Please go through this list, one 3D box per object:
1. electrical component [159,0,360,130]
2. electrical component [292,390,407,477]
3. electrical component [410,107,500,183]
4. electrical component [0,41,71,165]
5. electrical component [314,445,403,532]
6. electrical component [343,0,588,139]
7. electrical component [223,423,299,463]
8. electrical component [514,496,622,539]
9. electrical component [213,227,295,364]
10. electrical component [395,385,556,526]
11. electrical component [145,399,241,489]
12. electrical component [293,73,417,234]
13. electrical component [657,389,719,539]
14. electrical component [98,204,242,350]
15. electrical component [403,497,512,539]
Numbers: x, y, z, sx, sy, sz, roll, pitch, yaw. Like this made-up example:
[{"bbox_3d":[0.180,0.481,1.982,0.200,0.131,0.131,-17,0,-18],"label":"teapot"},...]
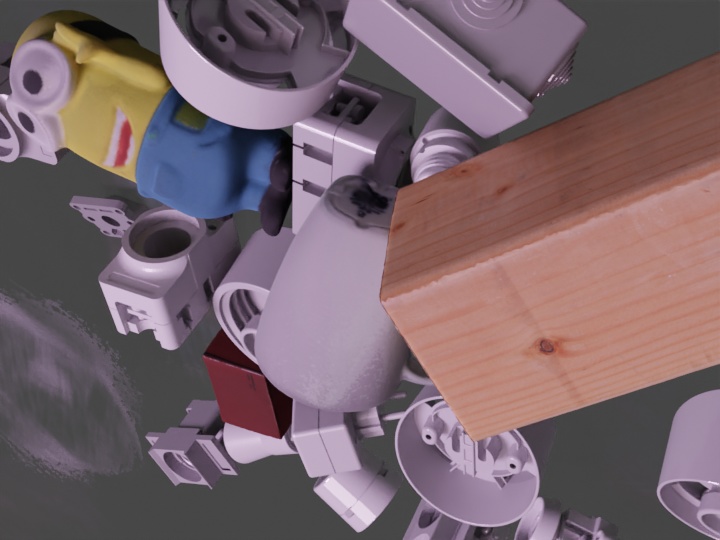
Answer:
[{"bbox_3d":[-0.049,-0.120,0.515,0.099,0.099,0.064,33,149,3],"label":"electrical component"},{"bbox_3d":[-0.004,0.100,0.750,0.077,0.065,0.047,-11,129,8],"label":"electrical component"},{"bbox_3d":[0.044,-0.052,0.537,0.040,0.078,0.040,10,126,14],"label":"electrical component"},{"bbox_3d":[-0.223,-0.107,0.690,0.089,0.055,0.050,17,140,21],"label":"electrical component"},{"bbox_3d":[-0.002,0.163,0.821,0.047,0.055,0.055,40,143,-1],"label":"electrical component"},{"bbox_3d":[0.044,-0.107,0.468,0.100,0.048,0.100,38,178,-4],"label":"electrical component"},{"bbox_3d":[-0.069,0.128,0.844,0.065,0.044,0.044,-12,123,38],"label":"electrical component"},{"bbox_3d":[0.141,0.189,0.749,0.055,0.048,0.066,28,143,-4],"label":"electrical component"},{"bbox_3d":[-0.045,0.032,0.695,0.108,0.060,0.108,25,146,18],"label":"electrical component"},{"bbox_3d":[0.075,0.110,0.696,0.099,0.064,0.099,20,140,18],"label":"electrical component"},{"bbox_3d":[-0.131,0.141,0.884,0.081,0.063,0.042,-4,127,39],"label":"electrical component"},{"bbox_3d":[0.000,-0.054,0.586,0.056,0.050,0.089,23,141,16],"label":"electrical component"},{"bbox_3d":[0.222,0.119,0.616,0.099,0.064,0.099,23,155,11],"label":"electrical component"},{"bbox_3d":[-0.121,-0.003,0.698,0.050,0.089,0.055,16,139,23],"label":"electrical component"},{"bbox_3d":[0.060,0.223,0.783,0.063,0.121,0.079,39,143,-11],"label":"electrical component"}]
